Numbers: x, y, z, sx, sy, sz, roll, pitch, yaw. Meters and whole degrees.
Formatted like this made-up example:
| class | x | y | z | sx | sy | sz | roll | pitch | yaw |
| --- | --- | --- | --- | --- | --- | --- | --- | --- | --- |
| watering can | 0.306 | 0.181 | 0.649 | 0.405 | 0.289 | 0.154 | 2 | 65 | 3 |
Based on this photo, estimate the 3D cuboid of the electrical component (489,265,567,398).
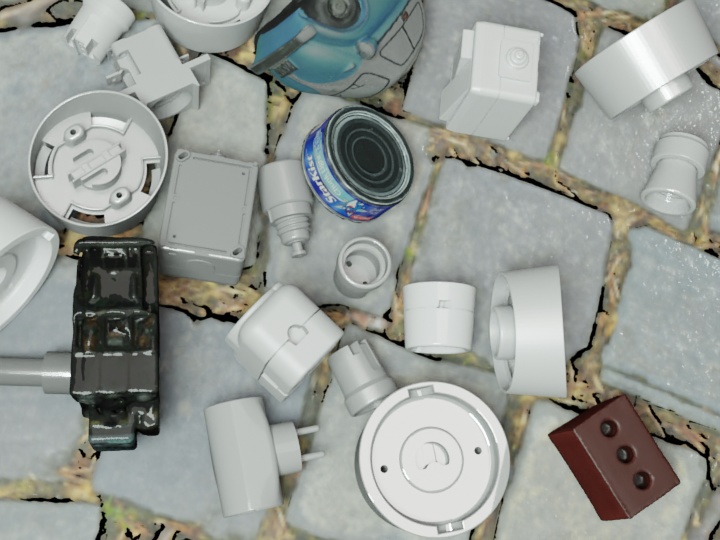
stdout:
| class | x | y | z | sx | sy | sz | roll | pitch | yaw |
| --- | --- | --- | --- | --- | --- | --- | --- | --- | --- |
| electrical component | 0.131 | 0.046 | 0.798 | 0.064 | 0.099 | 0.099 | -1 | 75 | -4 |

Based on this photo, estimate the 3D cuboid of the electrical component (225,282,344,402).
| class | x | y | z | sx | sy | sz | roll | pitch | yaw |
| --- | --- | --- | --- | --- | --- | --- | --- | --- | --- |
| electrical component | -0.055 | 0.050 | 0.761 | 0.059 | 0.095 | 0.053 | 43 | 72 | 3 |

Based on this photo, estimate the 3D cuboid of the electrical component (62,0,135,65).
| class | x | y | z | sx | sy | sz | roll | pitch | yaw |
| --- | --- | --- | --- | --- | --- | --- | --- | --- | --- |
| electrical component | -0.202 | -0.187 | 0.828 | 0.040 | 0.040 | 0.046 | 31 | 78 | -1 |

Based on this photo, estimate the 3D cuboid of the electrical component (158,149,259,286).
| class | x | y | z | sx | sy | sz | roll | pitch | yaw |
| --- | --- | --- | --- | --- | --- | --- | --- | --- | --- |
| electrical component | -0.112 | -0.042 | 0.797 | 0.062 | 0.061 | 0.096 | 9 | 66 | -8 |

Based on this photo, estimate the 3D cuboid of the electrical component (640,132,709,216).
| class | x | y | z | sx | sy | sz | roll | pitch | yaw |
| --- | --- | --- | --- | --- | --- | --- | --- | --- | --- |
| electrical component | 0.258 | -0.079 | 0.879 | 0.045 | 0.045 | 0.055 | 22 | 72 | -4 |

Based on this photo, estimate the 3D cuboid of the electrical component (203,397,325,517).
| class | x | y | z | sx | sy | sz | roll | pitch | yaw |
| --- | --- | --- | --- | --- | --- | --- | --- | --- | --- |
| electrical component | -0.065 | 0.129 | 0.764 | 0.079 | 0.044 | 0.077 | -10 | 77 | -13 |

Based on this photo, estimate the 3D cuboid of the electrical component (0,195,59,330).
| class | x | y | z | sx | sy | sz | roll | pitch | yaw |
| --- | --- | --- | --- | --- | --- | --- | --- | --- | --- |
| electrical component | -0.266 | -0.004 | 0.733 | 0.060 | 0.108 | 0.108 | 38 | 72 | 7 |

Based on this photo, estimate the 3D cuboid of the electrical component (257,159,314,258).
| class | x | y | z | sx | sy | sz | roll | pitch | yaw |
| --- | --- | --- | --- | --- | --- | --- | --- | --- | --- |
| electrical component | -0.054 | -0.048 | 0.816 | 0.040 | 0.040 | 0.078 | -11 | 78 | -13 |

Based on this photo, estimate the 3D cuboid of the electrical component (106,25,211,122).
| class | x | y | z | sx | sy | sz | roll | pitch | yaw |
| --- | --- | --- | --- | --- | --- | --- | --- | --- | --- |
| electrical component | -0.158 | -0.149 | 0.824 | 0.081 | 0.042 | 0.063 | -27 | 80 | -16 |

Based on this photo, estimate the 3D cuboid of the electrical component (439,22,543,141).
| class | x | y | z | sx | sy | sz | roll | pitch | yaw |
| --- | --- | --- | --- | --- | --- | --- | --- | --- | --- |
| electrical component | 0.102 | -0.150 | 0.843 | 0.061 | 0.096 | 0.061 | 9 | 74 | -8 |

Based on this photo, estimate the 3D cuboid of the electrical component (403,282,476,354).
| class | x | y | z | sx | sy | sz | roll | pitch | yaw |
| --- | --- | --- | --- | --- | --- | --- | --- | --- | --- |
| electrical component | 0.059 | 0.037 | 0.807 | 0.055 | 0.055 | 0.047 | 4 | 78 | -9 |

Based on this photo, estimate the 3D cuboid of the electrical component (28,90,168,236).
| class | x | y | z | sx | sy | sz | roll | pitch | yaw |
| --- | --- | --- | --- | --- | --- | --- | --- | --- | --- |
| electrical component | -0.191 | -0.075 | 0.786 | 0.099 | 0.064 | 0.099 | 3 | 74 | -10 |

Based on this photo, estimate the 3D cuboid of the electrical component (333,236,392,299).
| class | x | y | z | sx | sy | sz | roll | pitch | yaw |
| --- | --- | --- | --- | --- | --- | --- | --- | --- | --- |
| electrical component | 0.000 | 0.000 | 0.810 | 0.040 | 0.046 | 0.040 | 3 | 75 | -10 |

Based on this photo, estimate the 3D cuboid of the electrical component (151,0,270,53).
| class | x | y | z | sx | sy | sz | roll | pitch | yaw |
| --- | --- | --- | --- | --- | --- | --- | --- | --- | --- |
| electrical component | -0.118 | -0.220 | 0.838 | 0.099 | 0.064 | 0.099 | 3 | 75 | -9 |

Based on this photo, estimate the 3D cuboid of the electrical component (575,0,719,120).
| class | x | y | z | sx | sy | sz | roll | pitch | yaw |
| --- | --- | --- | --- | --- | --- | --- | --- | --- | --- |
| electrical component | 0.236 | -0.162 | 0.868 | 0.108 | 0.108 | 0.060 | -31 | 89 | -16 |

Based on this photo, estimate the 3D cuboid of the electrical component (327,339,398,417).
| class | x | y | z | sx | sy | sz | roll | pitch | yaw |
| --- | --- | --- | --- | --- | --- | --- | --- | --- | --- |
| electrical component | 0.001 | 0.079 | 0.793 | 0.040 | 0.040 | 0.046 | -24 | 75 | -15 |

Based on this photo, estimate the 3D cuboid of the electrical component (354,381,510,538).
| class | x | y | z | sx | sy | sz | roll | pitch | yaw |
| --- | --- | --- | --- | --- | --- | --- | --- | --- | --- |
| electrical component | 0.047 | 0.138 | 0.774 | 0.108 | 0.060 | 0.108 | 3 | 75 | -10 |
